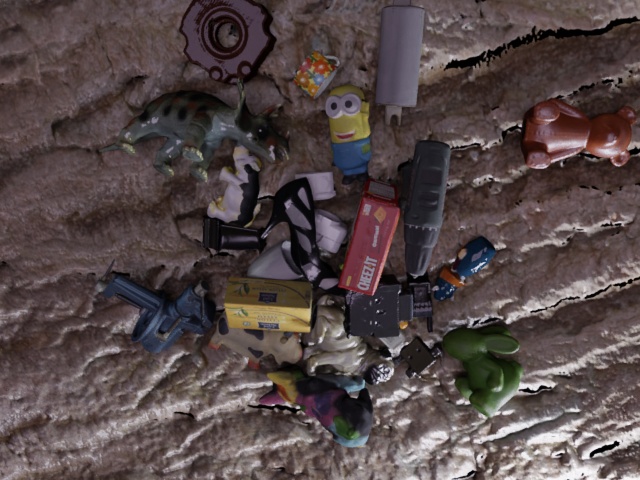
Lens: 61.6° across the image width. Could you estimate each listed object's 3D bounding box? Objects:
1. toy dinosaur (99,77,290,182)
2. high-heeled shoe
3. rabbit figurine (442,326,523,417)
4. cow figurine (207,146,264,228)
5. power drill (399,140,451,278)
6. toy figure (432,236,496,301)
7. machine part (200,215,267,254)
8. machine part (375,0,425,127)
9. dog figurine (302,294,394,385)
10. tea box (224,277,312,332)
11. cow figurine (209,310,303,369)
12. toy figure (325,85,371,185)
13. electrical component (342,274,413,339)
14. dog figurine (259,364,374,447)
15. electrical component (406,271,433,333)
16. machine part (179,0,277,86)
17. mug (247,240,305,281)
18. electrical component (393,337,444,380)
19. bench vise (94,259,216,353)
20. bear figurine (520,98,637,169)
[{"bbox_3d":[-0.253,-0.222,1.018,0.405,0.131,0.192,15,67,26],"label":"toy dinosaur"},{"bbox_3d":[-0.002,-0.003,1.028,0.248,0.086,0.145,39,96,-26],"label":"high-heeled shoe"},{"bbox_3d":[0.327,0.242,1.083,0.159,0.121,0.170,-37,101,8],"label":"rabbit figurine"},{"bbox_3d":[-0.152,-0.111,1.068,0.098,0.068,0.167,23,106,0],"label":"cow figurine"},{"bbox_3d":[0.180,-0.066,0.973,0.086,0.207,0.231,9,104,10],"label":"power drill"},{"bbox_3d":[0.283,0.061,1.073,0.064,0.058,0.154,42,111,1],"label":"toy figure"},{"bbox_3d":[-0.180,-0.009,1.117,0.139,0.039,0.084,10,101,5],"label":"machine part"},{"bbox_3d":[0.144,-0.328,0.971,0.079,0.079,0.243,5,105,5],"label":"machine part"},{"bbox_3d":[0.072,0.209,1.127,0.191,0.121,0.172,8,110,-10],"label":"dog figurine"},{"bbox_3d":[-0.101,0.131,1.081,0.170,0.068,0.098,2,140,2],"label":"tea box"},{"bbox_3d":[-0.127,0.206,1.149,0.195,0.085,0.127,25,113,0],"label":"cow figurine"},{"bbox_3d":[0.054,-0.200,1.016,0.082,0.089,0.180,-13,113,-4],"label":"toy figure"},{"bbox_3d":[0.111,0.128,1.038,0.134,0.058,0.114,-5,109,-4],"label":"electrical component"},{"bbox_3d":[-0.013,0.338,1.126,0.219,0.192,0.108,10,114,-12],"label":"dog figurine"},{"bbox_3d":[0.203,0.128,1.092,0.048,0.075,0.119,-3,108,6],"label":"electrical component"},{"bbox_3d":[-0.173,-0.383,1.004,0.179,0.056,0.179,2,104,6],"label":"machine part"},{"bbox_3d":[-0.089,0.064,1.112,0.107,0.081,0.109,-25,131,22],"label":"mug"},{"bbox_3d":[0.214,0.252,1.142,0.078,0.045,0.102,44,105,23],"label":"electrical component"},{"bbox_3d":[-0.347,0.137,1.124,0.240,0.129,0.223,35,127,-22],"label":"bench vise"},{"bbox_3d":[0.462,-0.183,0.949,0.196,0.132,0.120,9,109,10],"label":"bear figurine"}]
